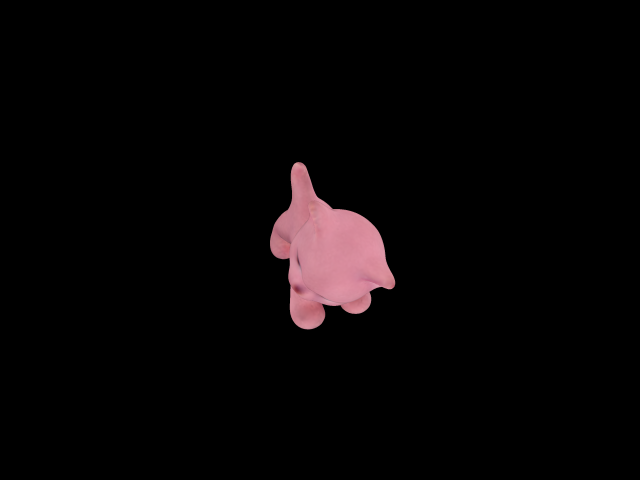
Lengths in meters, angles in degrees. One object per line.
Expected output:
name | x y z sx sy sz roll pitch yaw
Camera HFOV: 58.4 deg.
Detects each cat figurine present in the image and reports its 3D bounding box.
cat figurine | 0.004 0.001 0.400 0.067 0.118 0.127 -15 54 -11
